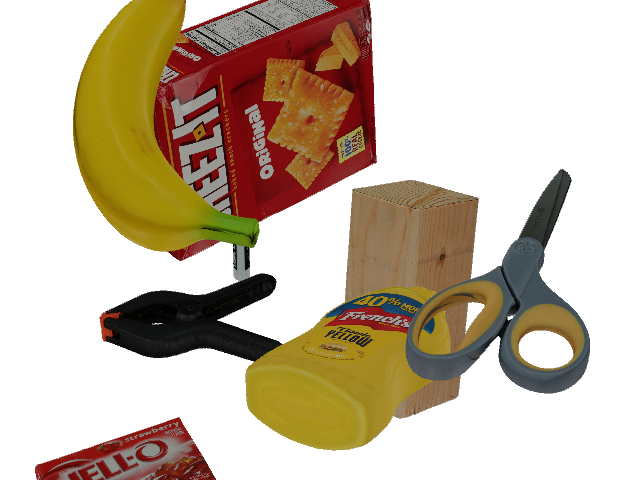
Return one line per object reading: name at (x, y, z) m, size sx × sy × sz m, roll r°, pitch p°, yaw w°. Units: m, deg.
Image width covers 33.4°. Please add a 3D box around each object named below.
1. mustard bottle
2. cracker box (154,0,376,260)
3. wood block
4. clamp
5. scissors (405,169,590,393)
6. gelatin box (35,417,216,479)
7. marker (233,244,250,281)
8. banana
mustard bottle at (0.038, 0.078, 0.756) m, size 0.096 × 0.058 × 0.191 m, roll 10°, pitch 24°, yaw 31°
cracker box at (-0.053, -0.101, 0.875) m, size 0.213 × 0.164 × 0.072 m, roll -29°, pitch 44°, yaw -28°
wood block at (0.085, 0.054, 1.040) m, size 0.090 × 0.206 × 0.090 m, roll -11°, pitch 22°, yaw -43°
clamp at (-0.113, 0.069, 0.987) m, size 0.171 × 0.039 × 0.120 m, roll 4°, pitch 28°, yaw -1°
scissors at (0.122, 0.019, 0.562) m, size 0.096 × 0.016 × 0.201 m, roll 23°, pitch 42°, yaw 33°
gelatin box at (-0.107, 0.140, 0.593) m, size 0.089 × 0.030 × 0.073 m, roll -15°, pitch 28°, yaw -20°
marker at (-0.086, -0.006, 1.159) m, size 0.020 × 0.121 × 0.020 m, roll 2°, pitch 40°, yaw -2°
banana at (-0.083, -0.058, 0.506) m, size 0.069 × 0.198 × 0.037 m, roll -6°, pitch -43°, yaw -16°
